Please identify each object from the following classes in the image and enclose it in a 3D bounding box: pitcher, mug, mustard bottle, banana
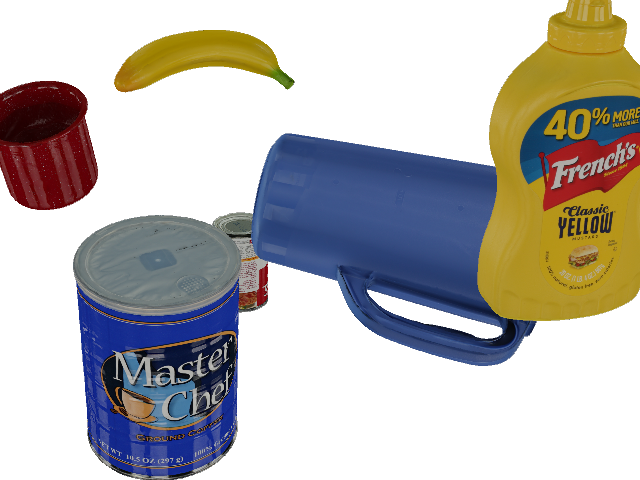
[{"bbox_3d":[0.069,-0.003,0.867,0.243,0.145,0.149,12,16,6],"label":"pitcher"},{"bbox_3d":[-0.247,-0.089,0.950,0.093,0.081,0.117,-14,44,-9],"label":"mug"},{"bbox_3d":[0.142,-0.050,0.600,0.096,0.192,0.058,-6,27,-11],"label":"mustard bottle"},{"bbox_3d":[-0.121,-0.184,1.082,0.197,0.070,0.037,-7,-39,-29],"label":"banana"}]

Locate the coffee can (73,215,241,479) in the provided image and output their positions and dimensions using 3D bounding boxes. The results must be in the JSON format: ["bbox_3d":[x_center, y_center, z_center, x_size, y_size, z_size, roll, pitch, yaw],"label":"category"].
[{"bbox_3d":[-0.104,0.069,0.693,0.103,0.140,0.103,3,33,-2],"label":"coffee can"}]

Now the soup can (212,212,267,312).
[{"bbox_3d":[-0.097,0.025,1.281,0.068,0.102,0.068,1,25,-1],"label":"soup can"}]
